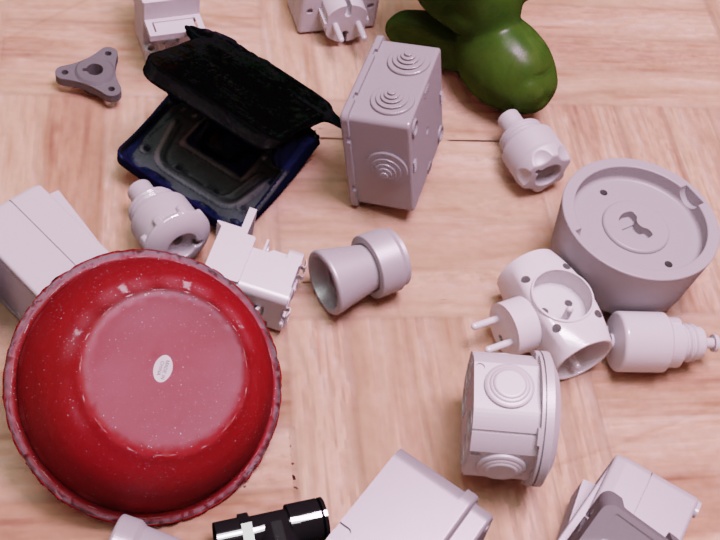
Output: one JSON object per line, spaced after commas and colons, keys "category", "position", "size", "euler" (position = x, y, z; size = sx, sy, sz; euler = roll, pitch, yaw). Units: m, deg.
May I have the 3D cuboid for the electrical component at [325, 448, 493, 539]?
{"category": "electrical component", "position": [0.019, 0.157, 0.555], "size": [0.057, 0.113, 0.078], "euler": [32, 56, 17]}

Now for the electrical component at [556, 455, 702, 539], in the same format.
{"category": "electrical component", "position": [0.138, 0.161, 0.604], "size": [0.061, 0.061, 0.096], "euler": [29, 55, 12]}

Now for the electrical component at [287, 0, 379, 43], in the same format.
{"category": "electrical component", "position": [-0.016, -0.208, 0.855], "size": [0.066, 0.047, 0.076], "euler": [-9, 56, -16]}

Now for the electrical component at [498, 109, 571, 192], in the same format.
{"category": "electrical component", "position": [0.124, -0.092, 0.797], "size": [0.043, 0.043, 0.062], "euler": [-16, 57, -20]}

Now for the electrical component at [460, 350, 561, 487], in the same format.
{"category": "electrical component", "position": [0.088, 0.087, 0.640], "size": [0.051, 0.080, 0.080], "euler": [5, 54, 1]}

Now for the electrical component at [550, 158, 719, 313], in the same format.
{"category": "electrical component", "position": [0.184, -0.018, 0.741], "size": [0.108, 0.060, 0.108], "euler": [5, 51, -6]}

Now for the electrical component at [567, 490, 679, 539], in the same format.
{"category": "electrical component", "position": [0.117, 0.162, 0.534], "size": [0.050, 0.056, 0.089], "euler": [35, 94, 11]}

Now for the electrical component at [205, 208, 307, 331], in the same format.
{"category": "electrical component", "position": [-0.071, 0.006, 0.694], "size": [0.064, 0.042, 0.081], "euler": [18, 54, -1]}

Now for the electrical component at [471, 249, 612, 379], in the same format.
{"category": "electrical component", "position": [0.112, 0.033, 0.703], "size": [0.079, 0.044, 0.077], "euler": [-17, 59, -20]}

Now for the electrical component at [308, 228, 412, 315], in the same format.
{"category": "electrical component", "position": [0.000, 0.000, 0.708], "size": [0.055, 0.045, 0.045], "euler": [-20, 60, -23]}

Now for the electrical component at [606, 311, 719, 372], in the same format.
{"category": "electrical component", "position": [0.198, 0.048, 0.710], "size": [0.078, 0.040, 0.040], "euler": [2, 54, -9]}

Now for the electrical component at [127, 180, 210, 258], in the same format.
{"category": "electrical component", "position": [-0.132, -0.035, 0.712], "size": [0.048, 0.048, 0.062], "euler": [-25, 55, -25]}

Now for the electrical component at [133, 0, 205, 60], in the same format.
{"category": "electrical component", "position": [-0.148, -0.194, 0.812], "size": [0.042, 0.063, 0.081], "euler": [-11, 57, -19]}

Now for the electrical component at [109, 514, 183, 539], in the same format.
{"category": "electrical component", "position": [-0.113, 0.158, 0.578], "size": [0.046, 0.040, 0.040], "euler": [20, 53, -1]}

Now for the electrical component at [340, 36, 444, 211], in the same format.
{"category": "electrical component", "position": [0.025, -0.101, 0.754], "size": [0.048, 0.099, 0.099], "euler": [11, 52, 14]}

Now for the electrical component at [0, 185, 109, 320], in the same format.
{"category": "electrical component", "position": [-0.186, 0.003, 0.663], "size": [0.096, 0.061, 0.061], "euler": [41, 58, 19]}
